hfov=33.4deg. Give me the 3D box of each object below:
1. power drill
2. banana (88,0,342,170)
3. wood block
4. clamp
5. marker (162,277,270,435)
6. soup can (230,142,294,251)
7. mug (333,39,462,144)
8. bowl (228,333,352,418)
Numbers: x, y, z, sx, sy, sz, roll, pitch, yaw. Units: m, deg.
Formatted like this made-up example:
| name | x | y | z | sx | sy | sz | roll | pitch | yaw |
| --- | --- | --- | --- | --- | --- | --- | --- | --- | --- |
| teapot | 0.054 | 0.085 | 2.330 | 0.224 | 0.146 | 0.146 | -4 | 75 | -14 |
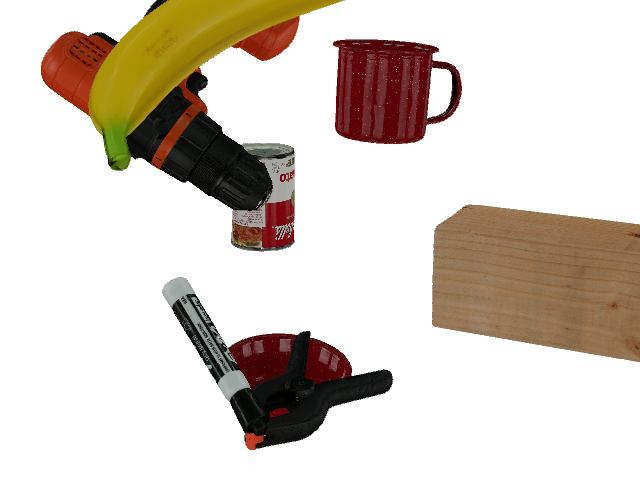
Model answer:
| name | x | y | z | sx | sy | sz | roll | pitch | yaw |
| --- | --- | --- | --- | --- | --- | --- | --- | --- | --- |
| power drill | -0.086 | -0.125 | 0.794 | 0.184 | 0.187 | 0.057 | 36 | -43 | -5 |
| banana | -0.050 | -0.106 | 0.551 | 0.070 | 0.197 | 0.037 | 40 | -24 | 20 |
| wood block | 0.204 | 0.033 | 0.882 | 0.206 | 0.090 | 0.090 | 8 | 19 | 26 |
| clamp | -0.023 | 0.149 | 1.080 | 0.171 | 0.039 | 0.120 | -24 | 35 | -38 |
| marker | -0.066 | 0.073 | 0.676 | 0.020 | 0.121 | 0.020 | -26 | -30 | -17 |
| soup can | -0.061 | -0.047 | 1.122 | 0.068 | 0.102 | 0.068 | 1 | 17 | 0 |
| mug | 0.067 | -0.132 | 0.945 | 0.117 | 0.081 | 0.093 | 1 | 16 | -8 |
| bowl | -0.043 | 0.176 | 1.316 | 0.162 | 0.055 | 0.162 | 4 | 23 | -2 |
